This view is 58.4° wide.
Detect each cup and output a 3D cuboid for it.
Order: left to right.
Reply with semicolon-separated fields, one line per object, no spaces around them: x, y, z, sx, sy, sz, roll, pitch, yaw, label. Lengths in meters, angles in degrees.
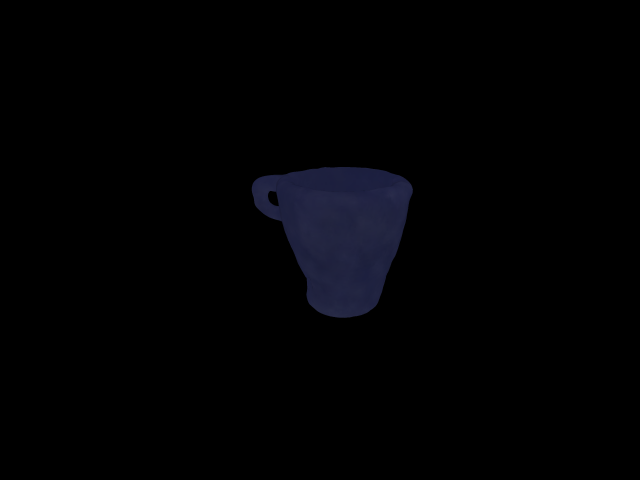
0.004;0.001;0.400;0.117;0.095;0.092;8;19;25;cup
